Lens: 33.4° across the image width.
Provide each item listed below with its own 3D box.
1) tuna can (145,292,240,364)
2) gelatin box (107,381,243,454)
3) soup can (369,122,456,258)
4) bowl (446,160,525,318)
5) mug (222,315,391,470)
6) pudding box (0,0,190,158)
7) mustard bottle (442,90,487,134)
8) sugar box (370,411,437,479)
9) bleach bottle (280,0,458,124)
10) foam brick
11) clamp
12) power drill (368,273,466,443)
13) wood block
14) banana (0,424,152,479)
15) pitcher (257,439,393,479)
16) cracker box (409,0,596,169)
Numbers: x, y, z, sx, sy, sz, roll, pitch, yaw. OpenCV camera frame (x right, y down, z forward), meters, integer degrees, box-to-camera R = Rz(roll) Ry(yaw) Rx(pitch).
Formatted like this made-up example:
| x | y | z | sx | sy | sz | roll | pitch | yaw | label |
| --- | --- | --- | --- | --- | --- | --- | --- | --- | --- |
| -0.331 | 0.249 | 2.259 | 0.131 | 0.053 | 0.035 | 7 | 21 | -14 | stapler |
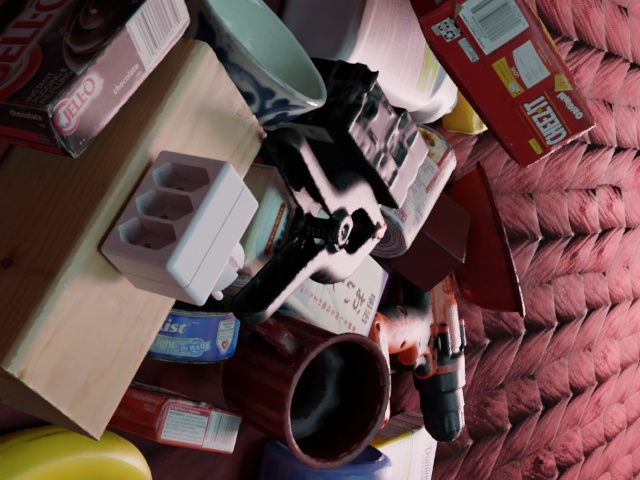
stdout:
| x | y | z | sx | sy | sz | roll | pitch | yaw | label |
| --- | --- | --- | --- | --- | --- | --- | --- | --- | --- |
| -0.093 | 0.050 | 0.676 | 0.086 | 0.086 | 0.034 | -2 | 104 | -58 | tuna can |
| -0.104 | 0.111 | 0.691 | 0.089 | 0.073 | 0.030 | 29 | 76 | -58 | gelatin box |
| 0.066 | -0.043 | 0.920 | 0.102 | 0.069 | 0.068 | -58 | 144 | -29 | soup can |
| 0.154 | 0.006 | 1.053 | 0.162 | 0.055 | 0.162 | -16 | 90 | -85 | bowl |
| -0.018 | 0.090 | 0.718 | 0.093 | 0.082 | 0.117 | -51 | 128 | -19 | mug |
| -0.133 | -0.097 | 0.551 | 0.113 | 0.090 | 0.039 | -56 | 145 | -32 | pudding box |
| 0.142 | -0.202 | 0.995 | 0.096 | 0.058 | 0.191 | -42 | 135 | -44 | mustard bottle |
| 0.055 | 0.226 | 1.025 | 0.176 | 0.048 | 0.093 | -4 | 104 | -62 | sugar box |
| 0.057 | -0.146 | 0.873 | 0.250 | 0.068 | 0.102 | 24 | 80 | -61 | bleach bottle |
| 0.099 | -0.002 | 0.966 | 0.051 | 0.053 | 0.078 | 38 | 37 | -14 | foam brick |
| -0.005 | 0.001 | 0.699 | 0.171 | 0.039 | 0.120 | 18 | 93 | -62 | clamp |
| 0.076 | 0.116 | 0.981 | 0.187 | 0.057 | 0.184 | -14 | 97 | -58 | power drill |
| -0.126 | -0.009 | 0.595 | 0.206 | 0.091 | 0.090 | -63 | 146 | -22 | wood block |
| -0.167 | 0.143 | 0.640 | 0.197 | 0.037 | 0.070 | -8 | 119 | -57 | banana |
| -0.001 | 0.288 | 0.878 | 0.149 | 0.145 | 0.243 | -134 | -129 | -85 | pitcher |
| 0.111 | -0.179 | 0.800 | 0.164 | 0.072 | 0.214 | 45 | 19 | -39 | cracker box |
